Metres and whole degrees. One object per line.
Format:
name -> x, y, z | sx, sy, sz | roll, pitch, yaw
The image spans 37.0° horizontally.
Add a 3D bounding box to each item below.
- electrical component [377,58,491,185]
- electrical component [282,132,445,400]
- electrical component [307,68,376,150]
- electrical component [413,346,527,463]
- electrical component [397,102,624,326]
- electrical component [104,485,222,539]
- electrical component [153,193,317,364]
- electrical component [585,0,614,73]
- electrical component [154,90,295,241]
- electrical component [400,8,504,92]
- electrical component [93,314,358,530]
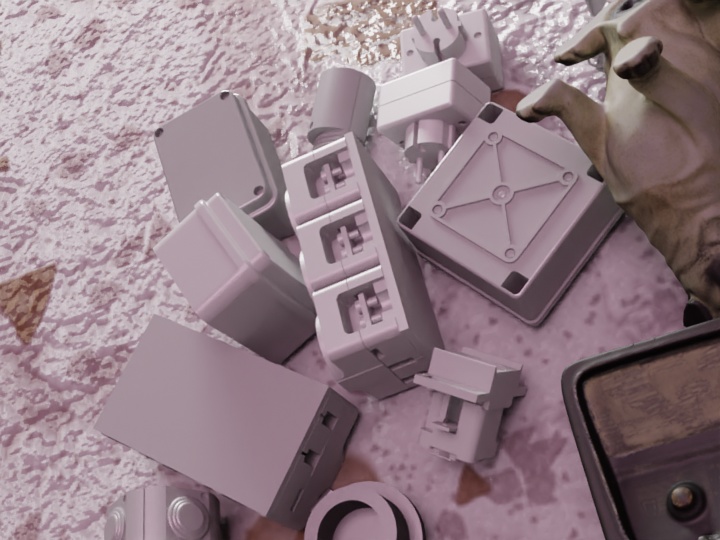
electrical component -> 0.051, -0.096, 0.749 | 0.066, 0.047, 0.076 | -14, 60, 37
electrical component -> 0.000, 0.000, 0.712 | 0.062, 0.089, 0.150 | -22, 60, 13
electrical component -> -0.016, -0.103, 0.794 | 0.043, 0.043, 0.081 | 1, 68, 24
electrical component -> 0.066, 0.083, 0.658 | 0.042, 0.081, 0.063 | 17, 96, 29
electrical component -> 0.100, -0.038, 0.705 | 0.109, 0.056, 0.108 | 34, 83, 32
electrical component -> -0.126, 0.176, 0.693 | 0.080, 0.080, 0.051 | -17, 56, 16
electrical component -> -0.076, 0.007, 0.728 | 0.057, 0.113, 0.078 | -42, 57, 4
electrical component -> 0.188, -0.166, 0.735 | 0.081, 0.042, 0.063 | 19, 77, 30
electrical component -> -0.101, -0.069, 0.807 | 0.078, 0.057, 0.113 | -28, 59, 10
electrical component -> 0.060, -0.161, 0.768 | 0.066, 0.076, 0.047 | -11, 63, 19
electrical component -> -0.088, 0.101, 0.720 | 0.150, 0.061, 0.089 | 19, 76, 29
